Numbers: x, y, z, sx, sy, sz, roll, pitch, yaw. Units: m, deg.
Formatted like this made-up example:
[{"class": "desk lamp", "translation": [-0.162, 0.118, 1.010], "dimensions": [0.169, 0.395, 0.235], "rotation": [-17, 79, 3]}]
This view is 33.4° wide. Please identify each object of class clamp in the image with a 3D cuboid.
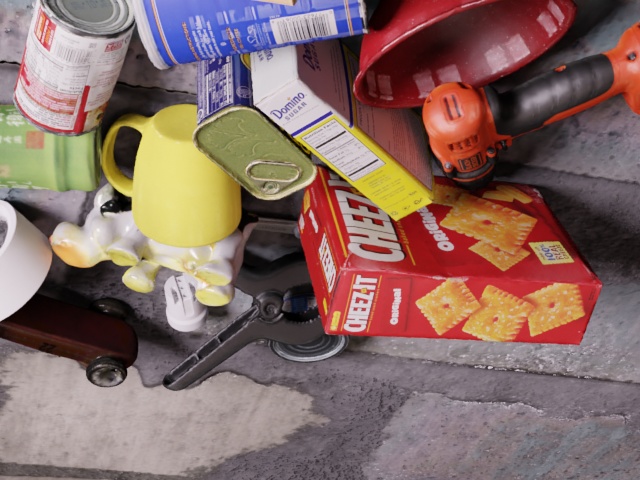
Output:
[{"class": "clamp", "translation": [-0.056, 0.050, 1.006], "dimensions": [0.209, 0.036, 0.164], "rotation": [-11, 115, -12]}]

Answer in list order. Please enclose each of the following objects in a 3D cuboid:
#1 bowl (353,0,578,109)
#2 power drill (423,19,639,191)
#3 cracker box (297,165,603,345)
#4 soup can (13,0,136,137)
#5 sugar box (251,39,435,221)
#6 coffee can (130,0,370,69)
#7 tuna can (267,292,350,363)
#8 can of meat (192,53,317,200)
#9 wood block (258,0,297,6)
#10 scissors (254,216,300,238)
[{"class": "bowl", "translation": [0.092, -0.151, 0.740], "dimensions": [0.162, 0.055, 0.162], "rotation": [-17, 166, -5]}, {"class": "power drill", "translation": [0.176, -0.096, 0.822], "dimensions": [0.188, 0.057, 0.184], "rotation": [-21, 167, 9]}, {"class": "cracker box", "translation": [0.100, 0.009, 0.884], "dimensions": [0.213, 0.164, 0.072], "rotation": [5, 121, -13]}, {"class": "soup can", "translation": [-0.174, -0.131, 0.753], "dimensions": [0.068, 0.068, 0.102], "rotation": [11, 140, -20]}, {"class": "sugar box", "translation": [0.018, -0.096, 0.801], "dimensions": [0.048, 0.093, 0.176], "rotation": [-30, 135, 28]}, {"class": "coffee can", "translation": [-0.045, -0.172, 0.685], "dimensions": [0.140, 0.103, 0.103], "rotation": [-9, 143, 5]}, {"class": "tuna can", "translation": [-0.012, 0.091, 1.091], "dimensions": [0.086, 0.034, 0.086], "rotation": [-3, 143, -2]}, {"class": "can of meat", "translation": [-0.049, -0.093, 0.804], "dimensions": [0.058, 0.084, 0.102], "rotation": [-25, 138, 24]}, {"class": "wood block", "translation": [-0.103, -0.205, 0.590], "dimensions": [0.206, 0.090, 0.091], "rotation": [11, 145, 14]}, {"class": "scissors", "translation": [-0.006, 0.001, 0.989], "dimensions": [0.201, 0.016, 0.096], "rotation": [-3, 142, -2]}]
